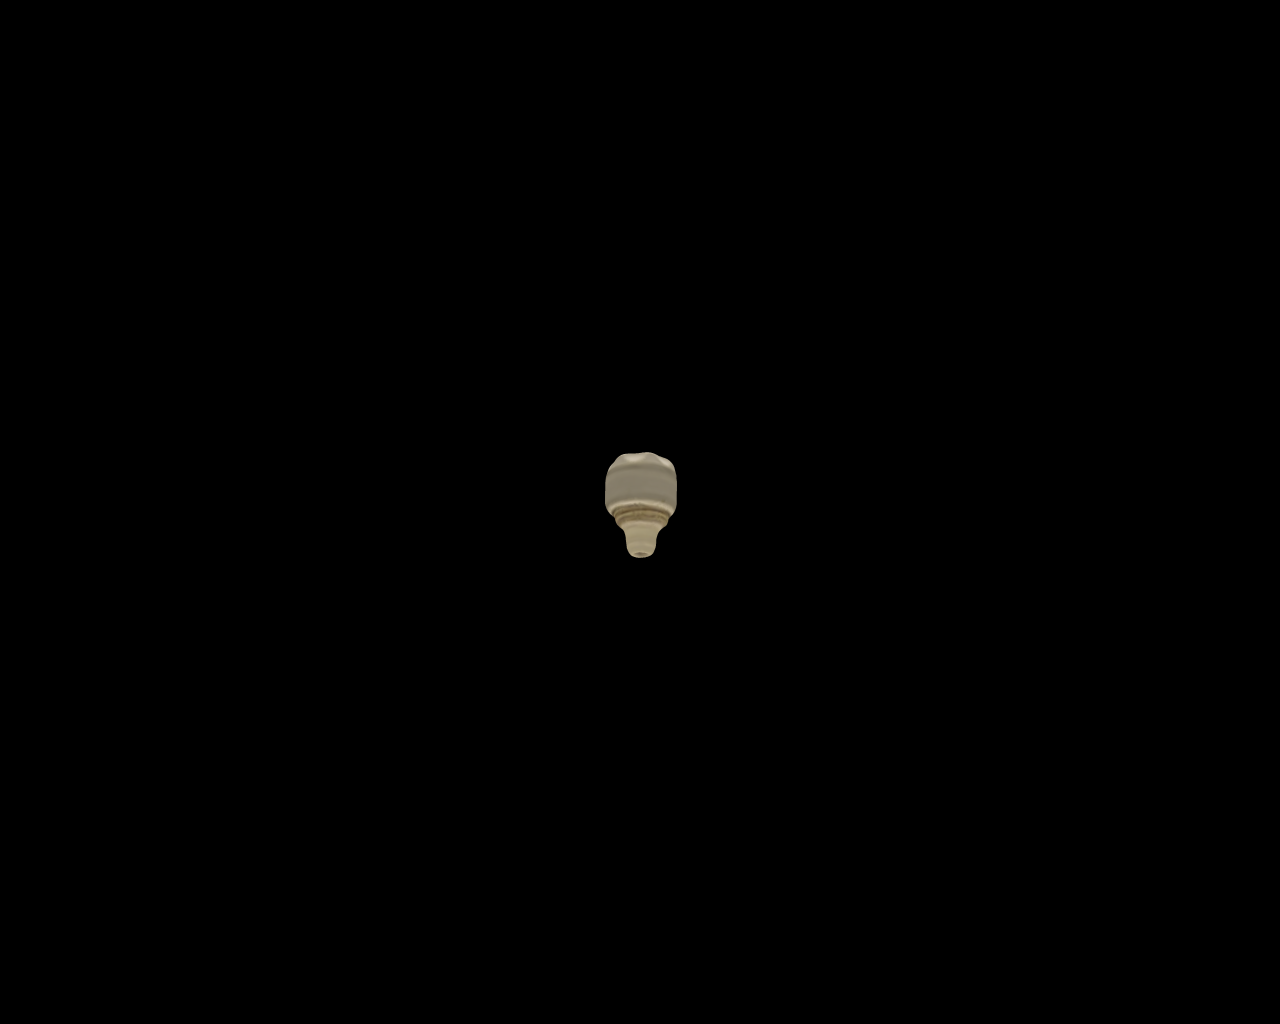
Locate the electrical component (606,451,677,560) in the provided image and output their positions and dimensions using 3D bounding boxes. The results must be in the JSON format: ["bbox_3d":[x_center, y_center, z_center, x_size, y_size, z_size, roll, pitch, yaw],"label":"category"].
[{"bbox_3d":[0.001,-0.003,0.650,0.043,0.062,0.043,0,-19,0],"label":"electrical component"}]
